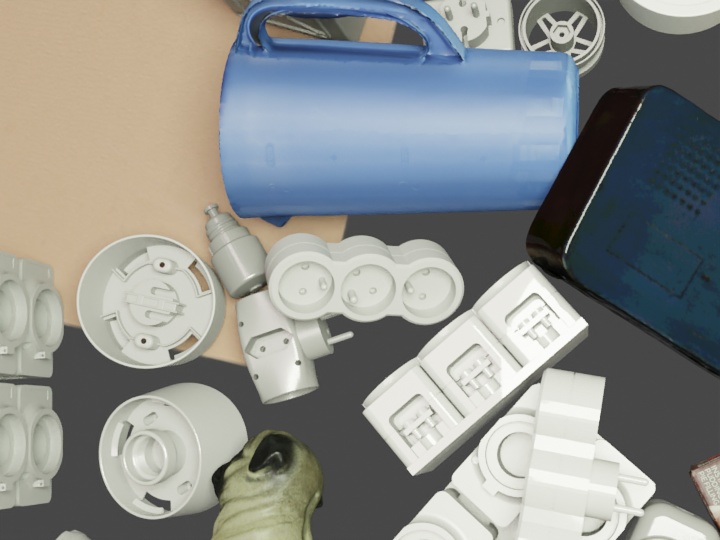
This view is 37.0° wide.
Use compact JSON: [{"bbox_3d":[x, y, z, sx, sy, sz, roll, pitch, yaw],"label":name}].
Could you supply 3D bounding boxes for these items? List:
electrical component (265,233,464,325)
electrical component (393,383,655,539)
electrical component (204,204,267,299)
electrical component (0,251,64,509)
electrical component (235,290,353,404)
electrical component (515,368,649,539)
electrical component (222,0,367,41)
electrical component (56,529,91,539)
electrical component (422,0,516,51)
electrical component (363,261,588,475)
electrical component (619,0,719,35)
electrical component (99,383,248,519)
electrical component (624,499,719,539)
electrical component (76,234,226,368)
[{"bbox_3d":[0.000,0.000,0.778,0.138,0.073,0.052,3,112,-11],"label":"electrical component"},{"bbox_3d":[0.100,0.180,0.734,0.105,0.060,0.186,42,92,15],"label":"electrical component"},{"bbox_3d":[-0.095,-0.015,0.815,0.040,0.040,0.078,-32,76,6],"label":"electrical component"},{"bbox_3d":[-0.275,0.083,0.805,0.060,0.105,0.186,-4,81,11],"label":"electrical component"},{"bbox_3d":[-0.045,0.050,0.793,0.079,0.043,0.077,-19,78,8],"label":"electrical component"},{"bbox_3d":[0.141,0.135,0.671,0.074,0.052,0.138,9,84,13],"label":"electrical component"},{"bbox_3d":[-0.054,-0.217,0.801,0.109,0.109,0.056,19,89,14],"label":"electrical component"},{"bbox_3d":[-0.205,0.226,0.801,0.062,0.043,0.043,34,90,13],"label":"electrical component"},{"bbox_3d":[0.077,-0.177,0.783,0.066,0.077,0.047,-4,81,11],"label":"electrical component"},{"bbox_3d":[0.079,0.067,0.740,0.150,0.089,0.061,-41,76,4],"label":"electrical component"},{"bbox_3d":[0.230,-0.221,0.765,0.108,0.060,0.108,-2,81,12],"label":"electrical component"},{"bbox_3d":[-0.142,0.135,0.803,0.099,0.064,0.099,-1,89,24],"label":"electrical component"},{"bbox_3d":[0.196,0.203,0.710,0.054,0.059,0.095,24,87,14],"label":"electrical component"},{"bbox_3d":[-0.153,0.026,0.809,0.099,0.064,0.099,-2,81,12],"label":"electrical component"}]
